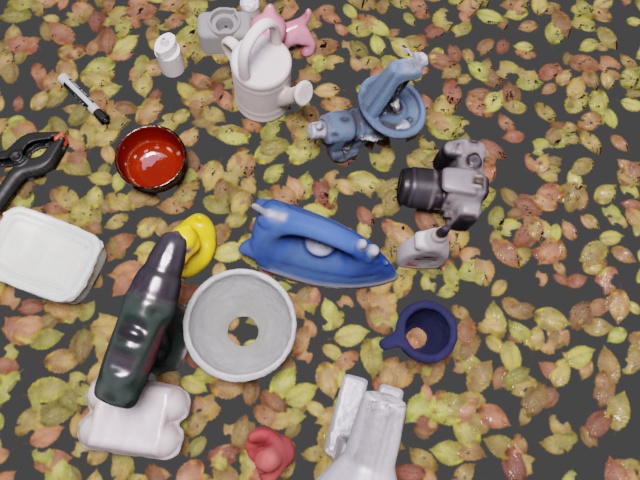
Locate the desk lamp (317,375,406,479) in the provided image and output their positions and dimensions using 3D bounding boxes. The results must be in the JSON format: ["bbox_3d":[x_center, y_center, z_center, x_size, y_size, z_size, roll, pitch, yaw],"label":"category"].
[{"bbox_3d":[0.058,0.282,0.763,0.118,0.213,0.203,15,73,1],"label":"desk lamp"}]

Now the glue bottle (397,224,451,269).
[{"bbox_3d":[0.169,0.007,0.874,0.078,0.173,0.037,-1,73,-4],"label":"glue bottle"}]

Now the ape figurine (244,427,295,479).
[{"bbox_3d":[-0.073,0.306,0.810,0.076,0.092,0.078,2,73,-3],"label":"ape figurine"}]

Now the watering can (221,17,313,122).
[{"bbox_3d":[-0.088,-0.278,0.929,0.173,0.194,0.101,17,73,1],"label":"watering can"}]

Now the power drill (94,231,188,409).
[{"bbox_3d":[-0.228,0.117,0.794,0.075,0.208,0.230,18,73,2],"label":"power drill"}]

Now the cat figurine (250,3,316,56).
[{"bbox_3d":[-0.069,-0.365,0.996,0.128,0.118,0.067,-24,76,-10],"label":"cat figurine"}]

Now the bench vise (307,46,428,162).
[{"bbox_3d":[0.090,-0.202,0.906,0.207,0.220,0.121,-36,79,-13],"label":"bench vise"}]

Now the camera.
[{"bbox_3d":[0.201,-0.100,0.946,0.137,0.101,0.143,7,73,-2],"label":"camera"}]

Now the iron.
[{"bbox_3d":[0.008,0.003,0.880,0.258,0.141,0.119,16,73,1],"label":"iron"}]

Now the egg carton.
[{"bbox_3d":[-0.265,0.254,0.823,0.150,0.069,0.107,8,73,-2],"label":"egg carton"}]

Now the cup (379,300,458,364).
[{"bbox_3d":[0.141,0.149,0.871,0.118,0.095,0.091,-16,75,-8],"label":"cup"}]

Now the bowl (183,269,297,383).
[{"bbox_3d":[-0.119,0.132,0.867,0.167,0.075,0.167,1,73,-4],"label":"bowl"}]

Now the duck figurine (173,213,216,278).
[{"bbox_3d":[-0.205,0.001,0.894,0.077,0.086,0.105,21,73,2],"label":"duck figurine"}]
